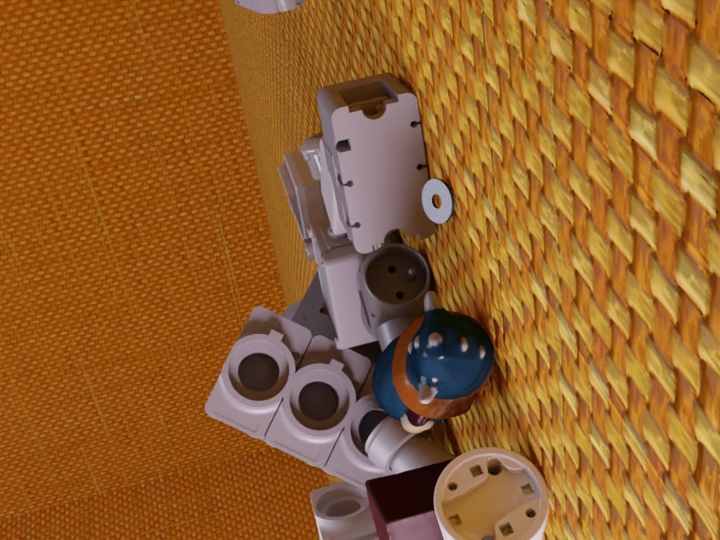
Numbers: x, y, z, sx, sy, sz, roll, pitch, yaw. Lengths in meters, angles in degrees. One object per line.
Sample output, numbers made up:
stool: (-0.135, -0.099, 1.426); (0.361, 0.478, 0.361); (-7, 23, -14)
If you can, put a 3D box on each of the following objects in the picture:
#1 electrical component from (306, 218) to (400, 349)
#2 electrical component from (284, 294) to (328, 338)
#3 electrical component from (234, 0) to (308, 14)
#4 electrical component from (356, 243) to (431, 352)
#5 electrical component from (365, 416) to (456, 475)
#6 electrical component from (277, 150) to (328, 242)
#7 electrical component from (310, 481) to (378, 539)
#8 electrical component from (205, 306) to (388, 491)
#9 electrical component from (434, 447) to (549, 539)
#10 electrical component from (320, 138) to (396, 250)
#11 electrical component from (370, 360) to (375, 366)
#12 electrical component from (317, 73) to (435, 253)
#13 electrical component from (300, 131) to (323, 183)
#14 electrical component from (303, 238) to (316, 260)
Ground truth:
electrical component: (0.000, 0.000, 0.801); (0.061, 0.061, 0.096); (-113, 11, -56)
electrical component: (-0.019, 0.056, 0.932); (0.099, 0.099, 0.064); (96, 165, -72)
electrical component: (-0.062, -0.226, 0.777); (0.080, 0.080, 0.051); (-111, 4, -48)
electrical component: (0.028, 0.033, 0.713); (0.077, 0.043, 0.079); (93, 162, -68)
electrical component: (0.037, 0.133, 0.763); (0.055, 0.045, 0.045); (42, 156, 29)
electrical component: (-0.036, -0.059, 0.987); (0.061, 0.061, 0.096); (-112, 10, -51)
electrical component: (0.025, 0.238, 0.904); (0.186, 0.105, 0.060); (-120, 18, -68)
electrical component: (-0.033, 0.101, 0.825); (0.089, 0.150, 0.061); (-64, 1, -11)
electrical component: (0.066, 0.123, 0.537); (0.047, 0.055, 0.055); (78, 174, -54)
electrical component: (0.005, -0.044, 0.727); (0.083, 0.047, 0.075); (94, 161, -70)
electrical component: (0.025, 0.126, 0.955); (0.099, 0.064, 0.099); (174, 90, -72)
electrical component: (0.009, -0.065, 0.635); (0.055, 0.050, 0.089); (-117, 15, -63)
electrical component: (-0.018, -0.081, 0.866); (0.048, 0.048, 0.062); (-123, 14, -71)
electrical component: (-0.014, -0.023, 0.868); (0.043, 0.062, 0.043); (166, 90, -84)
